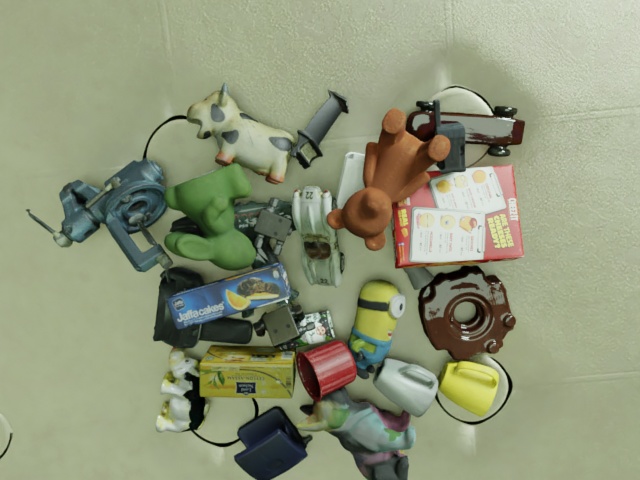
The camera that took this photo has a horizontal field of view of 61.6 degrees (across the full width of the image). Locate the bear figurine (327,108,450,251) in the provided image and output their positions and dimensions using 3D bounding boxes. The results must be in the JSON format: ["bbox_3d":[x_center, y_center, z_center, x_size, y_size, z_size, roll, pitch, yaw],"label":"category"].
[{"bbox_3d":[0.102,-0.089,0.862,0.120,0.132,0.196,34,78,1],"label":"bear figurine"}]

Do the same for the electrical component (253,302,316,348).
[{"bbox_3d":[-0.068,0.151,0.970,0.102,0.045,0.078,-28,71,-7],"label":"electrical component"}]

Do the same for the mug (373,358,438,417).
[{"bbox_3d":[0.159,0.265,0.999,0.107,0.081,0.109,27,142,1],"label":"mug"}]

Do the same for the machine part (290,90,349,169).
[{"bbox_3d":[-0.001,-0.194,0.947,0.039,0.084,0.139,33,89,28],"label":"machine part"}]

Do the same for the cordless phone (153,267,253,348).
[{"bbox_3d":[-0.213,0.132,1.005,0.184,0.089,0.146,7,98,-12],"label":"cordless phone"}]

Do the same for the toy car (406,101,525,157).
[{"bbox_3d":[0.253,-0.196,0.947,0.202,0.053,0.089,4,105,4],"label":"toy car"}]

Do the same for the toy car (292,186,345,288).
[{"bbox_3d":[-0.002,-0.003,0.949,0.074,0.056,0.201,3,124,20],"label":"toy car"}]

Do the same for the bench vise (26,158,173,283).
[{"bbox_3d":[-0.343,-0.027,0.927,0.224,0.128,0.241,-35,67,-18],"label":"bench vise"}]

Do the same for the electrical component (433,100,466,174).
[{"bbox_3d":[0.215,-0.174,0.895,0.048,0.075,0.119,-3,104,9],"label":"electrical component"}]

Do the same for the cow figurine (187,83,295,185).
[{"bbox_3d":[-0.137,-0.186,0.935,0.195,0.085,0.127,21,84,-10],"label":"cow figurine"}]

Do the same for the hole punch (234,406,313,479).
[{"bbox_3d":[-0.094,0.404,1.033,0.142,0.092,0.115,-34,101,2],"label":"hole punch"}]

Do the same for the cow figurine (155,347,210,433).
[{"bbox_3d":[-0.255,0.284,1.024,0.098,0.068,0.167,10,102,-6],"label":"cow figurine"}]

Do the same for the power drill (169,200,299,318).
[{"bbox_3d":[-0.138,0.032,0.983,0.232,0.086,0.207,-16,91,1],"label":"power drill"}]

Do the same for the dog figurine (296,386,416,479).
[{"bbox_3d":[0.062,0.372,1.018,0.219,0.108,0.191,9,102,4],"label":"dog figurine"}]

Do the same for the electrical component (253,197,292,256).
[{"bbox_3d":[-0.079,-0.024,0.931,0.063,0.021,0.094,19,92,-4],"label":"electrical component"}]

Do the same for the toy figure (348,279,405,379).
[{"bbox_3d":[0.097,0.162,0.994,0.089,0.082,0.180,20,102,-5],"label":"toy figure"}]

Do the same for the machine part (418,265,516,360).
[{"bbox_3d":[0.271,0.136,0.999,0.179,0.056,0.179,0,98,2],"label":"machine part"}]

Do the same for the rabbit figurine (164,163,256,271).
[{"bbox_3d":[-0.169,-0.022,0.873,0.159,0.121,0.170,-27,102,-26],"label":"rabbit figurine"}]

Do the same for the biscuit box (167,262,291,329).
[{"bbox_3d":[-0.154,0.095,0.919,0.203,0.063,0.059,-17,95,1],"label":"biscuit box"}]

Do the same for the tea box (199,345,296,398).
[{"bbox_3d":[-0.131,0.244,1.001,0.170,0.098,0.068,0,98,2],"label":"tea box"}]
